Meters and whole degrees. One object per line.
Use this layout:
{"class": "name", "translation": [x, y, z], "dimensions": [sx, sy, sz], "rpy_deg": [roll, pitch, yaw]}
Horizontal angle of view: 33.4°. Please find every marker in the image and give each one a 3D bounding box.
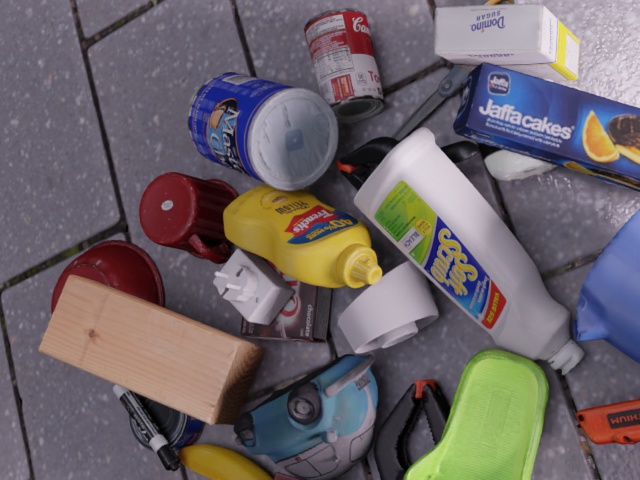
{"class": "marker", "translation": [-0.189, 0.204, 1.166], "dimensions": [0.020, 0.020, 0.121], "rpy_deg": [-49, 63, 15]}

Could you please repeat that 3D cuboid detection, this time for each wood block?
{"class": "wood block", "translation": [-0.177, 0.116, 1.131], "dimensions": [0.206, 0.090, 0.091], "rpy_deg": [20, 85, 17]}

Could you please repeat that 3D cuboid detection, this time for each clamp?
{"class": "clamp", "translation": [0.102, 0.241, 1.021], "dimensions": [0.165, 0.036, 0.210], "rpy_deg": [11, 90, 28]}
{"class": "clamp", "translation": [0.091, -0.048, 1.059], "dimensions": [0.172, 0.039, 0.120], "rpy_deg": [14, 118, 44]}

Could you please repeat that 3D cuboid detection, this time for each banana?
{"class": "banana", "translation": [-0.075, 0.270, 1.120], "dimensions": [0.198, 0.037, 0.070], "rpy_deg": [43, 102, 28]}

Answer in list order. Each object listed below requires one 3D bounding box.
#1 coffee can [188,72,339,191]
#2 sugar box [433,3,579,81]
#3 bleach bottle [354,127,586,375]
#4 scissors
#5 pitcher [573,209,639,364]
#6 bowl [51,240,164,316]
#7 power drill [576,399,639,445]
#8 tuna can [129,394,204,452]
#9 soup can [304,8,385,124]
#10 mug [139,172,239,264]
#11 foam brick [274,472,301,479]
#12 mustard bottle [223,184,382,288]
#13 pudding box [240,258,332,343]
{"class": "coffee can", "translation": [-0.061, -0.115, 1.104], "dimensions": [0.140, 0.102, 0.103], "rpy_deg": [25, 96, 54]}
{"class": "sugar box", "translation": [0.169, -0.173, 0.944], "dimensions": [0.093, 0.176, 0.048], "rpy_deg": [3, 89, 22]}
{"class": "bleach bottle", "translation": [0.147, 0.019, 0.977], "dimensions": [0.251, 0.068, 0.103], "rpy_deg": [46, 141, 7]}
{"class": "scissors", "translation": [0.147, -0.149, 1.064], "dimensions": [0.096, 0.016, 0.202], "rpy_deg": [38, 102, 29]}
{"class": "pitcher", "translation": [0.343, 0.072, 0.862], "dimensions": [0.243, 0.144, 0.149], "rpy_deg": [38, 114, 25]}
{"class": "bowl", "translation": [-0.262, 0.076, 1.249], "dimensions": [0.162, 0.055, 0.162], "rpy_deg": [-5, 80, 30]}
{"class": "power drill", "translation": [0.278, 0.231, 0.910], "dimensions": [0.185, 0.057, 0.187], "rpy_deg": [-18, 76, 27]}
{"class": "tuna can", "translation": [-0.171, 0.193, 1.190], "dimensions": [0.086, 0.033, 0.086], "rpy_deg": [-5, 80, 30]}
{"class": "soup can", "translation": [0.025, -0.180, 1.110], "dimensions": [0.069, 0.068, 0.102], "rpy_deg": [-18, 74, 27]}
{"class": "mug", "translation": [-0.139, -0.020, 1.175], "dimensions": [0.093, 0.081, 0.117], "rpy_deg": [-42, 65, 19]}
{"class": "foam brick", "translation": [-0.014, 0.270, 1.053], "dimensions": [0.078, 0.051, 0.053], "rpy_deg": [17, 68, 8]}
{"class": "mustard bottle", "translation": [-0.007, 0.001, 1.041], "dimensions": [0.192, 0.096, 0.058], "rpy_deg": [30, 131, 47]}
{"class": "pudding box", "translation": [-0.033, 0.050, 1.127], "dimensions": [0.090, 0.039, 0.113], "rpy_deg": [0, 82, 31]}
